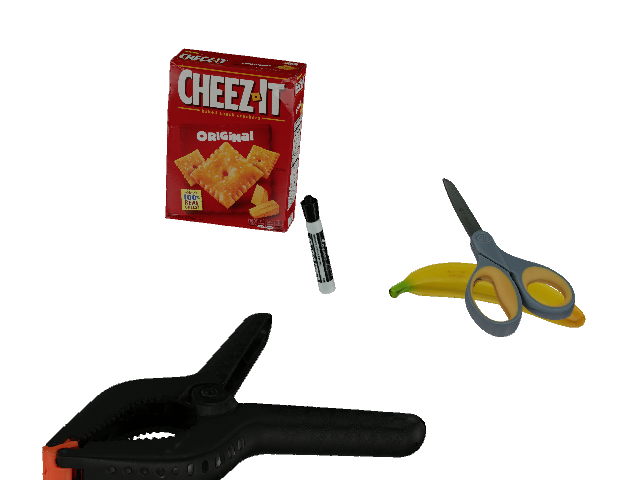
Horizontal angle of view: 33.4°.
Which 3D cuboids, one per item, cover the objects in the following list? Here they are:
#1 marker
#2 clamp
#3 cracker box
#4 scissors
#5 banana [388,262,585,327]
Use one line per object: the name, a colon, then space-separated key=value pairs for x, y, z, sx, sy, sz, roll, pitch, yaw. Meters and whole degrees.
marker: x=-0.003 y=0.004 z=1.193 sx=0.020 sy=0.121 sz=0.020 roll=-9 pitch=28 yaw=5
clamp: x=-0.067 y=0.098 z=0.625 sx=0.209 sy=0.036 sz=0.165 roll=-9 pitch=26 yaw=-31
cracker box: x=-0.110 y=-0.125 z=1.363 sx=0.164 sy=0.214 sz=0.072 roll=8 pitch=24 yaw=6
scissors: x=0.156 y=0.008 z=0.899 sx=0.096 sy=0.016 sz=0.201 roll=2 pitch=39 yaw=1
banana: x=0.173 y=0.055 z=1.103 sx=0.198 sy=0.037 sz=0.069 roll=7 pitch=41 yaw=12
